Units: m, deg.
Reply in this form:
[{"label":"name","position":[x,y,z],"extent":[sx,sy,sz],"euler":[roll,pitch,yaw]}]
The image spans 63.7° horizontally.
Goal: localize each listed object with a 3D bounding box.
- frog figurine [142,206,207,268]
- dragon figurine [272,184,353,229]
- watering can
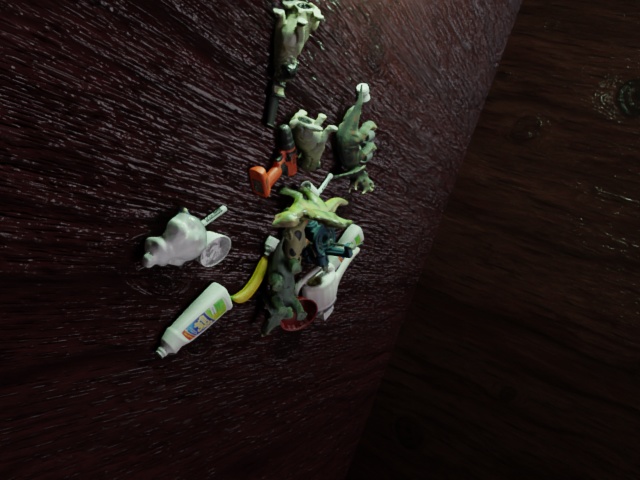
[{"label":"frog figurine","position":[-0.354,0.010,1.256],"extent":[0.163,0.123,0.134],"euler":[-53,171,-52]},{"label":"dragon figurine","position":[0.005,-0.085,1.684],"extent":[0.412,0.246,0.120],"euler":[-6,120,-38]},{"label":"watering can","position":[0.032,0.176,2.091],"extent":[0.351,0.105,0.219],"euler":[-28,135,-27]}]
